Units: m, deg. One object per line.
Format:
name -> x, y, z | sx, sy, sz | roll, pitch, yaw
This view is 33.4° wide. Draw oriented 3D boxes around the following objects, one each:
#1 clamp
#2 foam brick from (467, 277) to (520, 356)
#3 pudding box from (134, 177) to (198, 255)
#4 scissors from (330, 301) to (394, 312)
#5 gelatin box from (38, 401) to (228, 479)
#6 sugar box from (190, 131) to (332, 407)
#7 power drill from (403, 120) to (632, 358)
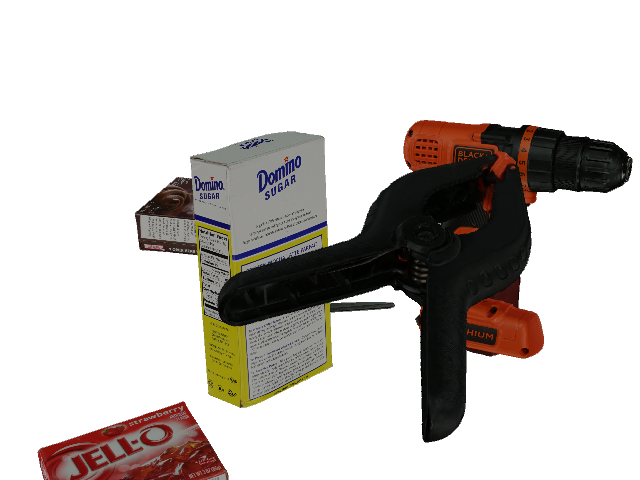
clamp -> 0.051, 0.017, 0.488 | 0.120, 0.039, 0.171 | 39, 56, 24
foam brick -> 0.169, 0.074, 1.099 | 0.053, 0.078, 0.051 | 11, 17, 40
pudding box -> -0.104, -0.022, 0.959 | 0.090, 0.039, 0.113 | 5, 23, 12
scissors -> -0.014, 0.084, 1.194 | 0.201, 0.016, 0.096 | 4, 23, -1
gelatin box -> -0.103, 0.130, 0.585 | 0.089, 0.030, 0.073 | -15, 29, -20
sugar box -> -0.039, 0.019, 0.740 | 0.048, 0.176, 0.093 | 13, 24, 42
power drill -> 0.154, -0.003, 0.876 | 0.185, 0.188, 0.057 | 10, 15, 27
